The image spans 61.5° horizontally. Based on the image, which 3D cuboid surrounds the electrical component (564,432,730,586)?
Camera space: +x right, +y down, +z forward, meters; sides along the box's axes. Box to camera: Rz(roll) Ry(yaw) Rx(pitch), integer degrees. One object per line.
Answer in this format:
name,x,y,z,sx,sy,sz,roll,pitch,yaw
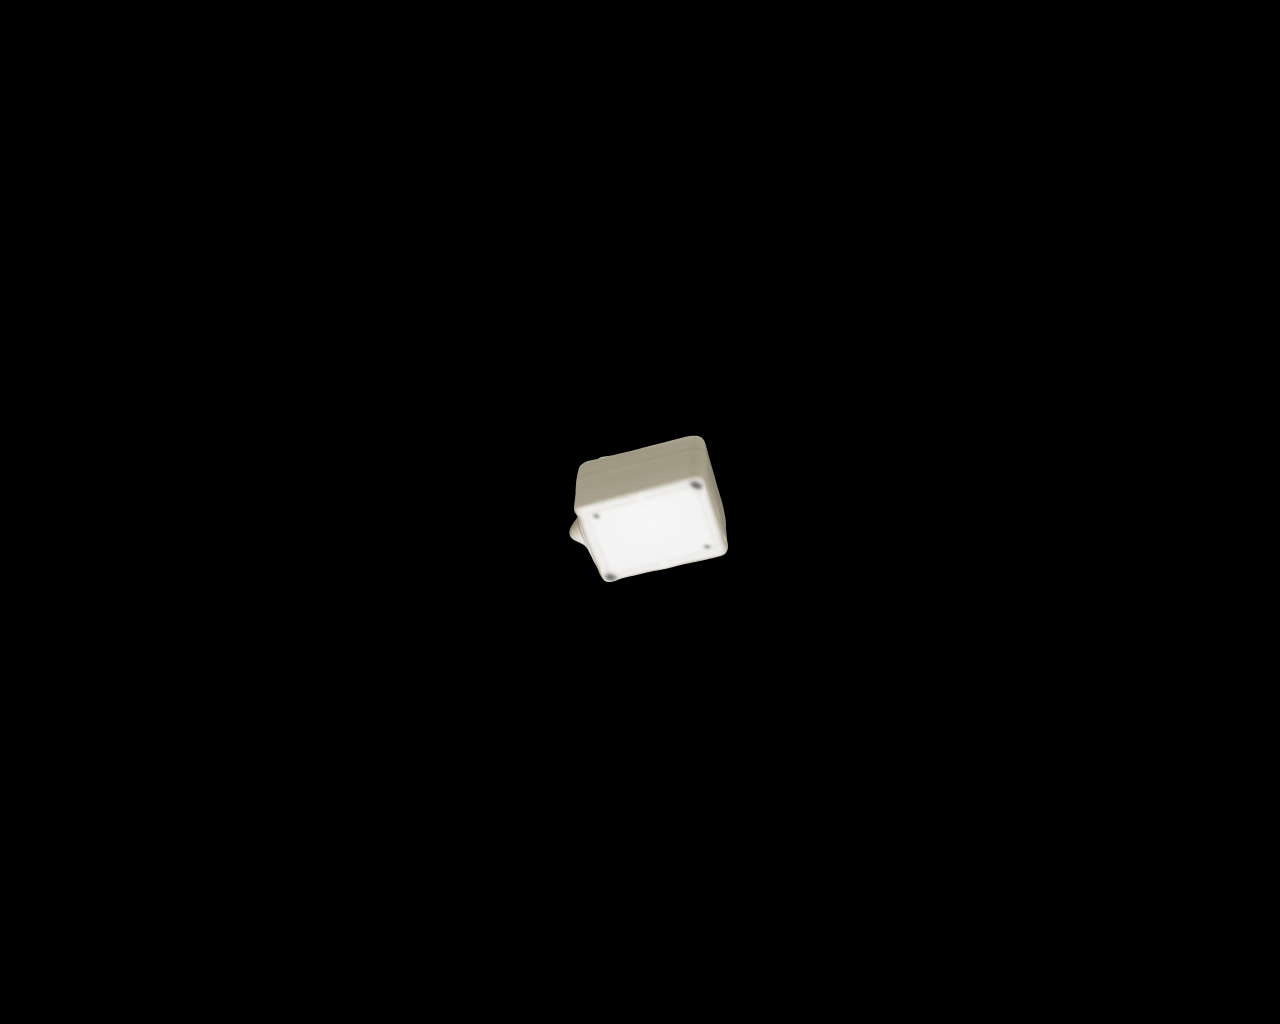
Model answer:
electrical component,0.001,-0.003,0.650,0.096,0.061,0.061,-14,33,9
